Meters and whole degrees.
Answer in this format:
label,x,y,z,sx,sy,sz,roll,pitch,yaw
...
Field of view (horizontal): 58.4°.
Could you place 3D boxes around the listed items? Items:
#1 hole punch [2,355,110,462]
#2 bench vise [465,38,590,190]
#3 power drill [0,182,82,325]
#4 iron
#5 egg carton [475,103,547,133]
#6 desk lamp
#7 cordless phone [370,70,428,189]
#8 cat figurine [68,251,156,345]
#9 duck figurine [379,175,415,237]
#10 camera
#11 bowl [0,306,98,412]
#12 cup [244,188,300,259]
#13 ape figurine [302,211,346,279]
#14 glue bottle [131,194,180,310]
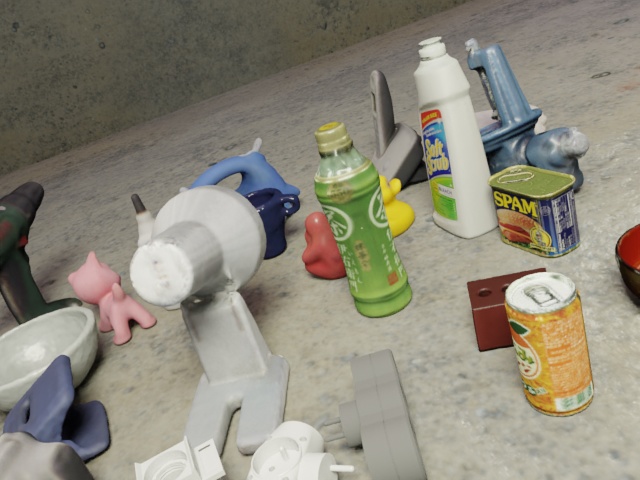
label,x,y,z,sx,sy,sz,roll,pitch,yaw
hole punch,-0.286,0.189,0.596,0.101,0.091,0.108,-28,26,-18
bench vise,0.270,-0.167,0.770,0.206,0.220,0.122,9,37,47
power drill,-0.465,0.042,0.892,0.075,0.209,0.230,-11,26,17
iron,-0.165,-0.062,0.969,0.259,0.142,0.118,-35,29,-30
egg carton,0.295,-0.173,0.947,0.150,0.069,0.107,-6,28,28
desk lamp,-0.106,0.067,0.568,0.118,0.214,0.203,-16,25,8
cordless phone,0.117,-0.188,0.969,0.094,0.185,0.147,-20,24,-1
cat figurine,-0.304,0.074,0.815,0.067,0.118,0.127,-36,29,-32
duck figurine,0.082,-0.049,0.827,0.105,0.086,0.077,-29,26,-20
camera,-0.283,0.240,0.475,0.143,0.101,0.136,-17,25,6
bowl,-0.348,0.160,0.721,0.167,0.075,0.167,-16,25,8
cup,-0.075,-0.023,0.877,0.117,0.095,0.092,-10,26,20
ape figurine,0.007,0.003,0.766,0.078,0.092,0.076,-27,26,-16
glue bottle,-0.231,0.012,0.824,0.037,0.173,0.078,-14,25,13
